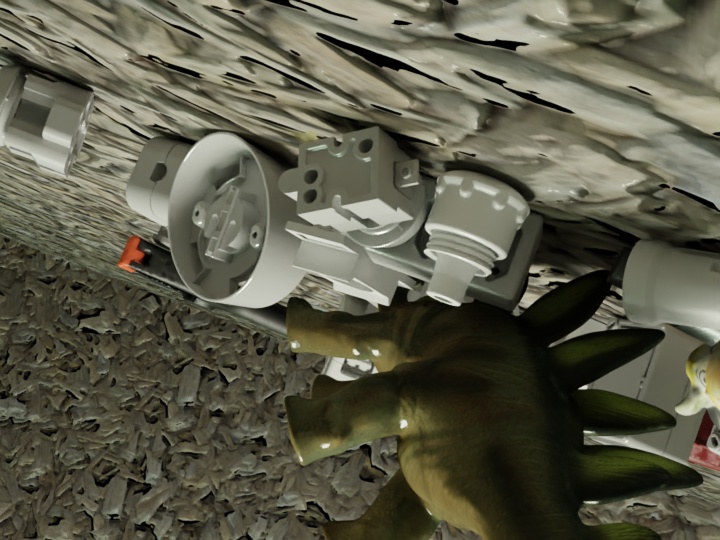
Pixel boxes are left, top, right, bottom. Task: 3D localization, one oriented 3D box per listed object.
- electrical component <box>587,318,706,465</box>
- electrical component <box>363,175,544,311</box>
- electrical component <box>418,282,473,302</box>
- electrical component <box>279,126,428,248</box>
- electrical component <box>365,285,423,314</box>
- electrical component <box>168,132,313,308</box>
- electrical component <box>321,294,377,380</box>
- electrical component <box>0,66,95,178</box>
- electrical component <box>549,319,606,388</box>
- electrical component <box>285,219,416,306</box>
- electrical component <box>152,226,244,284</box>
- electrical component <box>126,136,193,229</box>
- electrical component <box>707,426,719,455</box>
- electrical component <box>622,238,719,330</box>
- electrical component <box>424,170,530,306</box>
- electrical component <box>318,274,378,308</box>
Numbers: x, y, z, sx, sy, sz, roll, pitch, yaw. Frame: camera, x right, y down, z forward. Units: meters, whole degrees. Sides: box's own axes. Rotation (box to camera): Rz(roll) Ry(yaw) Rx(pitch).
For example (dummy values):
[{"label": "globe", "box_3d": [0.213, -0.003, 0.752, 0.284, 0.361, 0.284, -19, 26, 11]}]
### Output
[{"label": "electrical component", "box_3d": [0.191, 0.087, 0.712, 0.061, 0.096, 0.062, 24, 172, -21]}, {"label": "electrical component", "box_3d": [0.052, -0.012, 0.586, 0.083, 0.047, 0.075, 20, 172, 12]}, {"label": "electrical component", "box_3d": [0.063, 0.038, 0.765, 0.047, 0.083, 0.075, 22, 172, -1]}, {"label": "electrical component", "box_3d": [0.003, -0.039, 0.527, 0.066, 0.048, 0.055, -9, 159, 28]}, {"label": "electrical component", "box_3d": [0.050, 0.041, 0.909, 0.062, 0.061, 0.096, 24, 172, -21]}, {"label": "electrical component", "box_3d": [-0.074, -0.027, 0.658, 0.099, 0.099, 0.064, 14, 175, 43]}, {"label": "electrical component", "box_3d": [0.022, 0.085, 1.078, 0.105, 0.060, 0.186, 22, -169, -4]}, {"label": "electrical component", "box_3d": [-0.205, -0.095, 0.679, 0.057, 0.058, 0.078, 20, 173, -11]}, {"label": "electrical component", "box_3d": [0.186, 0.076, 0.801, 0.089, 0.055, 0.050, 22, 172, -5]}, {"label": "electrical component", "box_3d": [0.001, -0.020, 0.616, 0.042, 0.063, 0.081, 17, 171, 36]}, {"label": "electrical component", "box_3d": [-0.133, -0.028, 0.972, 0.100, 0.048, 0.099, 22, 172, -1]}, {"label": "electrical component", "box_3d": [-0.105, -0.048, 0.740, 0.059, 0.053, 0.095, 17, 171, 31]}, {"label": "electrical component", "box_3d": [0.287, 0.108, 0.729, 0.061, 0.061, 0.096, 28, 170, -38]}, {"label": "electrical component", "box_3d": [0.150, 0.008, 0.495, 0.046, 0.040, 0.040, 9, 167, 34]}, {"label": "electrical component", "box_3d": [0.051, -0.014, 0.521, 0.048, 0.062, 0.048, 21, 172, 3]}, {"label": "electrical component", "box_3d": [0.000, 0.000, 0.841, 0.065, 0.044, 0.044, 24, 173, 14]}]
